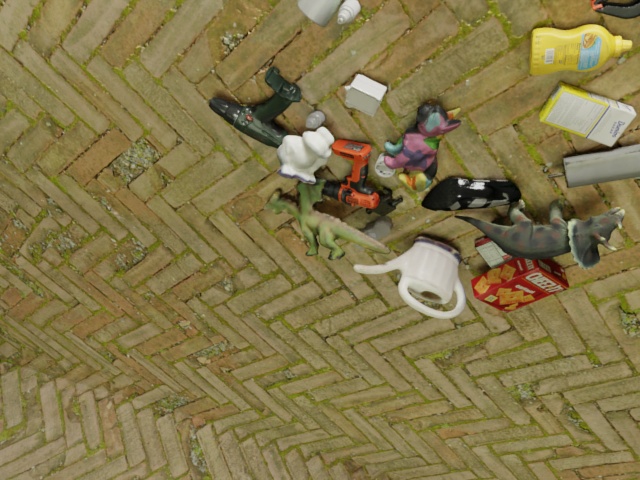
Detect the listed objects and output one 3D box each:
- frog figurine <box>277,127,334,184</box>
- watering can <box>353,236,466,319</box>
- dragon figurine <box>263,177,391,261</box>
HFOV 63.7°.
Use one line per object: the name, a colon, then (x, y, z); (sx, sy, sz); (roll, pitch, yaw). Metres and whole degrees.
frog figurine: (-0.037, -0.241, 1.372); (0.137, 0.157, 0.125); (24, 26, -13)
watering can: (0.279, 0.084, 1.486); (0.347, 0.229, 0.102); (28, -30, -6)
dragon figurine: (0.005, -0.075, 1.482); (0.410, 0.238, 0.124); (4, 39, 38)
